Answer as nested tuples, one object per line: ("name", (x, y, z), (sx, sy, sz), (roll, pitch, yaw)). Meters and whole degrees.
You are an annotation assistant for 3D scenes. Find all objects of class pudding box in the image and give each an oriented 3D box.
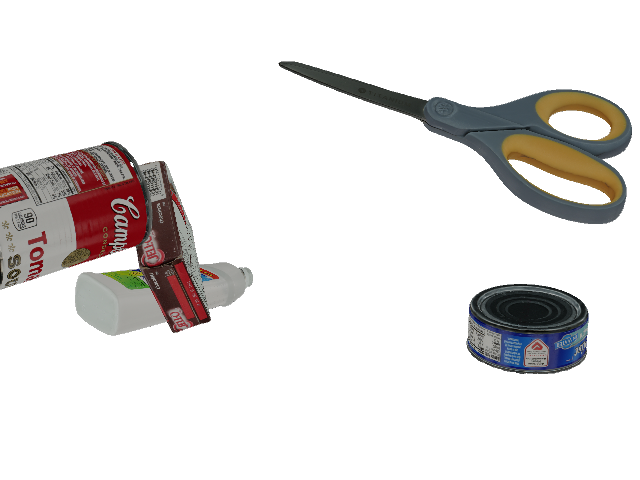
("pudding box", (-0.125, 0.004, 0.869), (0.039, 0.113, 0.090), (-15, -40, -1))

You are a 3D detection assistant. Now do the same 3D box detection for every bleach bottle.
("bleach bottle", (-0.200, 0.067, 1.453), (0.250, 0.068, 0.103), (-11, 26, -44))

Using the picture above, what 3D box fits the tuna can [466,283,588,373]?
("tuna can", (0.149, 0.062, 0.768), (0.086, 0.034, 0.086), (-1, 20, 0))

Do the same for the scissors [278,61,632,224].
("scissors", (0.084, -0.076, 0.590), (0.202, 0.016, 0.096), (33, 56, 20))

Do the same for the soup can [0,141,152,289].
("soup can", (-0.162, -0.015, 0.639), (0.102, 0.068, 0.069), (-20, 12, -36))
